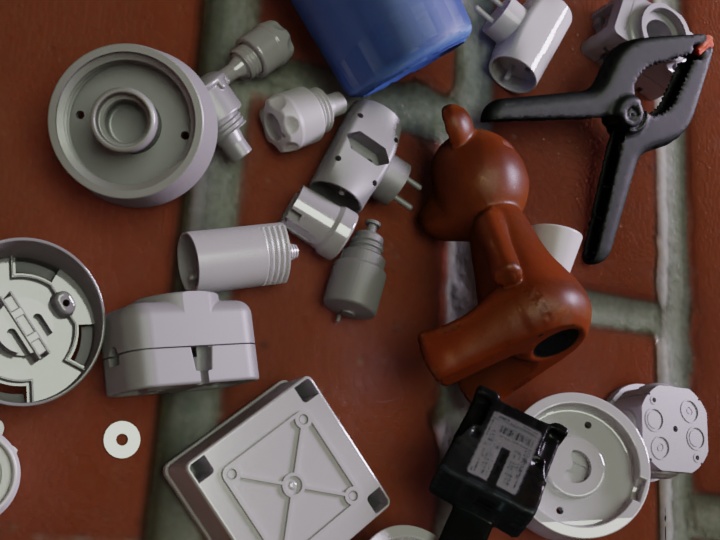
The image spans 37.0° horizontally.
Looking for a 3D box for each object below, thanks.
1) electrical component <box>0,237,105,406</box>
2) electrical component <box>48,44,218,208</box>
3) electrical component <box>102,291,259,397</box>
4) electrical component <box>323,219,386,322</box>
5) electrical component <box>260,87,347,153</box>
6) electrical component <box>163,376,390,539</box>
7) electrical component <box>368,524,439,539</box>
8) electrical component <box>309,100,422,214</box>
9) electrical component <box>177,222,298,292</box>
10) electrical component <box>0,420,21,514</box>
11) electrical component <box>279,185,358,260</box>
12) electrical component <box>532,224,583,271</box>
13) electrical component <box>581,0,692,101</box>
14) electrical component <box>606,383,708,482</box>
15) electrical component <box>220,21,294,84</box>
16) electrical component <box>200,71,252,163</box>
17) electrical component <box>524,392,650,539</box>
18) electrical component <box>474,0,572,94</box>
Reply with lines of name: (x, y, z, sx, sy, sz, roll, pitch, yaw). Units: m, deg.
electrical component: (-0.209, 0.035, 0.660, 0.099, 0.064, 0.099, 6, 75, -25)
electrical component: (-0.149, -0.095, 0.698, 0.108, 0.060, 0.108, 0, 92, -3)
electrical component: (-0.118, 0.048, 0.701, 0.095, 0.054, 0.059, 0, 78, -39)
electrical component: (0.000, 0.000, 0.787, 0.040, 0.040, 0.078, 24, 69, -20)
electrical component: (-0.039, -0.115, 0.793, 0.062, 0.043, 0.043, -25, 90, -30)
electrical component: (-0.055, 0.144, 0.716, 0.109, 0.056, 0.108, -35, 95, -29)
electrical component: (0.023, 0.234, 0.727, 0.108, 0.060, 0.108, 23, 47, -27)
electrical component: (0.011, -0.075, 0.809, 0.079, 0.043, 0.077, 33, 66, -16)
electrical component: (-0.081, -0.009, 0.747, 0.081, 0.043, 0.043, -7, 82, -28)
electrical component: (-0.233, 0.122, 0.632, 0.058, 0.057, 0.078, 23, 69, -20)
electrical component: (-0.031, -0.035, 0.781, 0.046, 0.040, 0.040, 32, 66, -11)
electrical component: (0.152, 0.000, 0.865, 0.044, 0.044, 0.065, 17, 76, -23)
electrical component: (0.253, -0.200, 0.953, 0.089, 0.056, 0.050, 29, 67, -18)
electrical component: (0.238, 0.130, 0.871, 0.080, 0.051, 0.080, 6, 75, -25)
electrical component: (-0.079, -0.155, 0.787, 0.061, 0.035, 0.035, -41, 98, -27)
electrical component: (-0.101, -0.105, 0.760, 0.048, 0.048, 0.062, -42, 106, -28)
electrical component: (0.157, 0.153, 0.814, 0.108, 0.060, 0.108, 2, 67, -5)
electrical component: (0.130, -0.201, 0.899, 0.079, 0.043, 0.077, 37, 65, -14)
